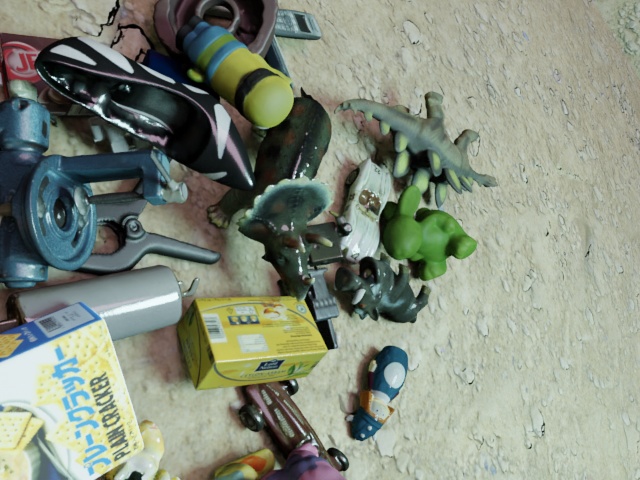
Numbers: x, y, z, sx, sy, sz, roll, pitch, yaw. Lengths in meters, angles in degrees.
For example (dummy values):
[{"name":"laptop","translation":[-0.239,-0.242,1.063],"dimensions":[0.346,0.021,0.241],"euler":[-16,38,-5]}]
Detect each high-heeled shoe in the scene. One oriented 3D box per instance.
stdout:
[{"name":"high-heeled shoe","translation":[-0.184,-0.132,0.595],"dimensions":[0.249,0.086,0.145],"euler":[41,25,1]}]

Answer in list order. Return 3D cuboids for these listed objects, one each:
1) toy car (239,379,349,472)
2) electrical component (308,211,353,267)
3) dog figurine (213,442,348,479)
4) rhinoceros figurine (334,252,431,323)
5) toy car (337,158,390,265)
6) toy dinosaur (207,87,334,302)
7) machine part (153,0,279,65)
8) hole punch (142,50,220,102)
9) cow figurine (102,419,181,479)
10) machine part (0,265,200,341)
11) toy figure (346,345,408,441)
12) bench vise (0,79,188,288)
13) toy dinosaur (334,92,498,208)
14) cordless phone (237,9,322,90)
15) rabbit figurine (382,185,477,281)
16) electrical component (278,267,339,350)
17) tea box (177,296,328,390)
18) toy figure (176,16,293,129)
[{"name":"toy car","translation":[-0.031,0.268,0.725],"dimensions":[0.089,0.053,0.202],"euler":[-36,99,-38]},{"name":"electrical component","translation":[0.000,-0.002,0.832],"dimensions":[0.102,0.045,0.078],"euler":[-4,70,-9]},{"name":"dog figurine","translation":[-0.020,0.301,0.581],"dimensions":[0.191,0.219,0.108],"euler":[-4,84,-19]},{"name":"rhinoceros figurine","translation":[0.098,0.081,0.874],"dimensions":[0.190,0.073,0.112],"euler":[30,95,-42]},{"name":"toy car","translation":[0.074,-0.048,0.922],"dimensions":[0.073,0.056,0.202],"euler":[33,55,-26]},{"name":"toy dinosaur","translation":[-0.039,-0.121,0.767],"dimensions":[0.131,0.192,0.405],"euler":[29,59,-31]},{"name":"machine part","translation":[-0.148,-0.320,0.783],"dimensions":[0.179,0.056,0.179],"euler":[0,86,-4]},{"name":"hole punch","translation":[-0.197,-0.202,0.738],"dimensions":[0.142,0.092,0.116],"euler":[21,58,-28]},{"name":"cow figurine","translation":[-0.197,0.286,0.574],"dimensions":[0.098,0.068,0.167],"euler":[-12,81,-36]},{"name":"machine part","translation":[-0.246,0.079,0.599],"dimensions":[0.243,0.079,0.079],"euler":[-12,82,-42]},{"name":"toy figure","translation":[0.092,0.237,0.835],"dimensions":[0.064,0.057,0.154],"euler":[21,55,13]},{"name":"bench vise","translation":[-0.258,-0.064,0.562],"dimensions":[0.241,0.128,0.223],"euler":[-4,71,6]},{"name":"toy dinosaur","translation":[0.200,-0.181,1.026],"dimensions":[0.471,0.105,0.198],"euler":[23,54,-33]},{"name":"cordless phone","translation":[-0.053,-0.322,0.905],"dimensions":[0.184,0.089,0.146],"euler":[-21,88,-46]},{"name":"rabbit figurine","translation":[0.174,-0.016,0.944],"dimensions":[0.170,0.121,0.159],"euler":[0,64,-47]},{"name":"electrical component","translation":[-0.013,0.105,0.785],"dimensions":[0.048,0.075,0.119],"euler":[-4,79,-41]},{"name":"tea box","translation":[-0.086,0.129,0.697],"dimensions":[0.169,0.068,0.098],"euler":[6,44,-38]},{"name":"toy figure","translation":[-0.114,-0.217,0.705],"dimensions":[0.180,0.082,0.089],"euler":[43,22,1]}]
